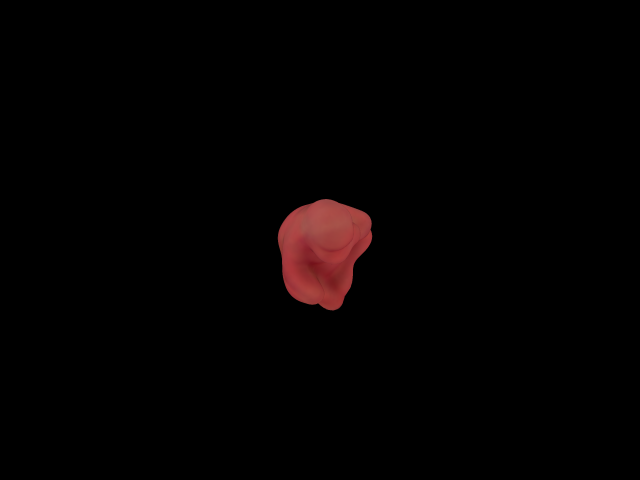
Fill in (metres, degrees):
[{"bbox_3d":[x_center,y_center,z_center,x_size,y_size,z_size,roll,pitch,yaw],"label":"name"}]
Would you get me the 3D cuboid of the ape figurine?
[{"bbox_3d":[0.004,0.001,0.400,0.078,0.092,0.076,-30,74,-9],"label":"ape figurine"}]
